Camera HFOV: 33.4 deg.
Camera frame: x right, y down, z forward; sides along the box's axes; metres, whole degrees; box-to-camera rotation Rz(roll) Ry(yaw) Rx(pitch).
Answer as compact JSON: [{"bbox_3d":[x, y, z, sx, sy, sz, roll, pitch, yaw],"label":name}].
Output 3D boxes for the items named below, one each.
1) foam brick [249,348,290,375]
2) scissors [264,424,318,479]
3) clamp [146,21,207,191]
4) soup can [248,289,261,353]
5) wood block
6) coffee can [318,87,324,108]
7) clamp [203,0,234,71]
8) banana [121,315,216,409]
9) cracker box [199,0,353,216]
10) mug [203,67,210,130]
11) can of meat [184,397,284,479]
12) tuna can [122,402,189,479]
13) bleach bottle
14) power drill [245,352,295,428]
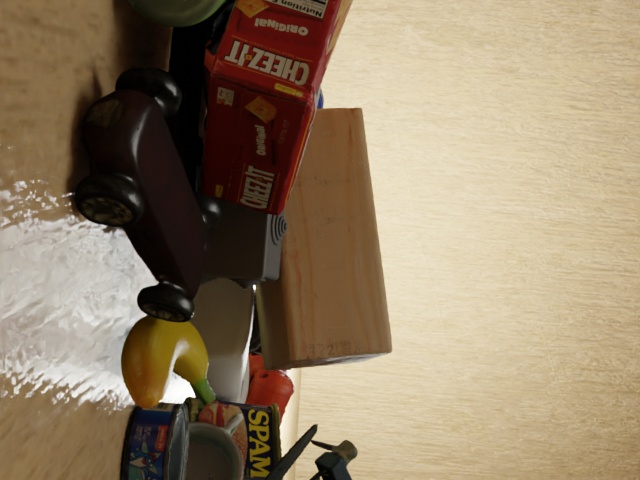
[{"bbox_3d":[-0.076,0.147,1.285,0.051,0.078,0.053,-60,152,-81],"label":"foam brick"},{"bbox_3d":[-0.051,0.240,0.905,0.096,0.202,0.016,44,12,-33],"label":"scissors"},{"bbox_3d":[-0.105,-0.064,0.754,0.120,0.039,0.171,-59,153,-66],"label":"clamp"},{"bbox_3d":[-0.083,0.085,1.144,0.102,0.068,0.068,52,42,-88],"label":"soup can"},{"bbox_3d":[-0.005,0.001,0.900,0.091,0.090,0.206,143,-57,-69],"label":"wood block"},{"bbox_3d":[-0.052,-0.105,1.131,0.103,0.103,0.140,91,4,-48],"label":"coffee can"},{"bbox_3d":[-0.063,-0.211,0.934,0.036,0.165,0.209,49,50,-27],"label":"clamp"},{"bbox_3d":[-0.106,0.082,0.751,0.069,0.037,0.197,56,2,10],"label":"banana"},{"bbox_3d":[-0.019,-0.148,0.749,0.164,0.072,0.213,109,-2,-65],"label":"cracker box"},{"bbox_3d":[-0.070,-0.148,0.977,0.117,0.093,0.081,-124,-159,-43],"label":"mug"},{"bbox_3d":[-0.082,0.191,0.942,0.058,0.083,0.102,118,-25,-44],"label":"can of meat"},{"bbox_3d":[-0.120,0.162,0.787,0.086,0.034,0.086,5,89,-88],"label":"tuna can"},{"bbox_3d":[-0.094,0.102,0.997,0.251,0.068,0.102,96,-3,-68],"label":"bleach bottle"},{"bbox_3d":[-0.081,0.210,1.170,0.184,0.057,0.187,-64,-173,6],"label":"power drill"}]
